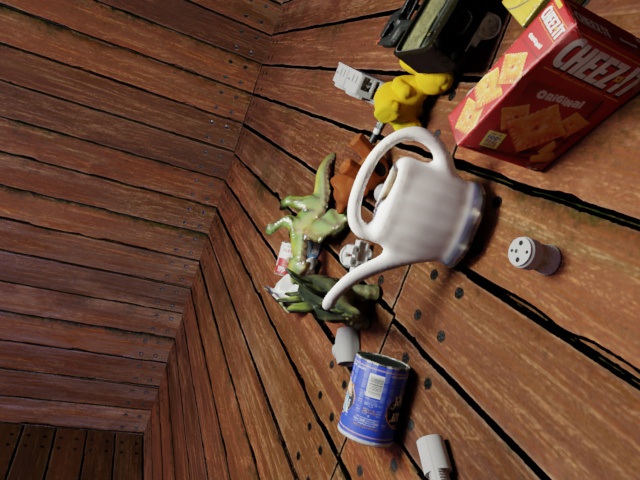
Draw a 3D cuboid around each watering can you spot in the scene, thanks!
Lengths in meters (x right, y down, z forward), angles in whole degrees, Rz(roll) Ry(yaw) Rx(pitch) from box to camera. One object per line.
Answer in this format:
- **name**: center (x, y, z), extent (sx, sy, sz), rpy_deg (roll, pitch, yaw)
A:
- **watering can**: center (0.147, -0.014, 0.880), extent (0.105, 0.224, 0.345), rpy_deg (-93, 22, -79)

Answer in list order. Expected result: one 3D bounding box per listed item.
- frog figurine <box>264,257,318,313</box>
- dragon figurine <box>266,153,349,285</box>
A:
- **frog figurine**: center (-0.060, 0.122, 1.445), extent (0.161, 0.122, 0.137), rpy_deg (-41, 9, -13)
- **dragon figurine**: center (0.004, -0.070, 1.401), extent (0.244, 0.120, 0.415), rpy_deg (16, 70, 45)
